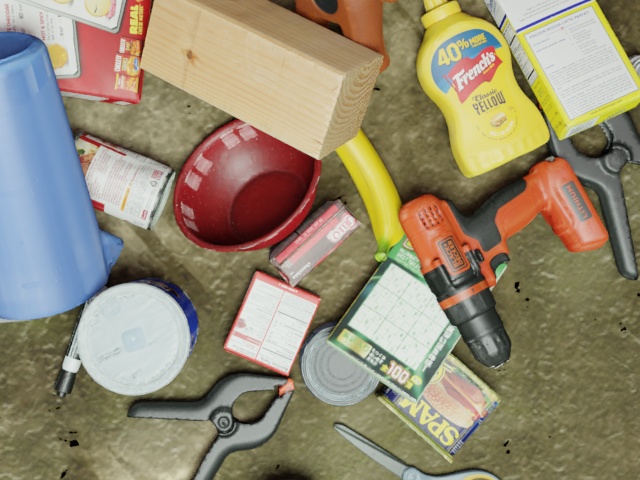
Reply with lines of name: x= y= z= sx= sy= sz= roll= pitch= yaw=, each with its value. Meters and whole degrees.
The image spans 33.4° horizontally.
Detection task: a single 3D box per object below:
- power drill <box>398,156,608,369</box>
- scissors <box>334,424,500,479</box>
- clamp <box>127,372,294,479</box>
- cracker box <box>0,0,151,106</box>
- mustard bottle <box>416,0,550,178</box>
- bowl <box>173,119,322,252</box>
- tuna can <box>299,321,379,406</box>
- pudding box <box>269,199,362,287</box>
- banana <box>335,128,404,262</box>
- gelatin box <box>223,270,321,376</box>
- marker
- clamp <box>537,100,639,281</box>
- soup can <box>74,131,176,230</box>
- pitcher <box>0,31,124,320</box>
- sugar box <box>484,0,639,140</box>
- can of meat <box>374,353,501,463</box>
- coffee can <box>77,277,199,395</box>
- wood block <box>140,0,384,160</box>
power drill: x=0.192 y=0.013 z=1.066 sx=0.187 sy=0.057 sz=0.184 roll=-26 pitch=87 yaw=-18
scissors: x=0.115 y=0.239 z=1.112 sx=0.096 sy=0.016 sz=0.202 roll=-41 pitch=92 yaw=-4
clamp: x=-0.099 y=0.197 z=1.090 sx=0.171 sy=0.039 sz=0.120 roll=-20 pitch=93 yaw=-2
cracker box: x=-0.274 y=-0.226 z=1.028 sx=0.213 sy=0.072 sz=0.164 roll=6 pitch=90 yaw=-27
mustard bottle: x=0.153 y=-0.167 z=1.090 sx=0.096 sy=0.058 sz=0.191 roll=-25 pitch=91 yaw=-4
bowl: x=-0.063 y=-0.047 z=1.060 sx=0.162 sy=0.055 sz=0.162 roll=-13 pitch=56 yaw=19
tuna can: x=0.022 y=0.127 z=1.098 sx=0.086 sy=0.034 sz=0.086 roll=0 pitch=91 yaw=-2
pudding box: x=-0.007 y=0.001 z=1.056 sx=0.090 sy=0.113 sz=0.039 roll=-41 pitch=95 yaw=-1
banana: x=0.041 y=-0.073 z=1.082 sx=0.037 sy=0.069 sz=0.198 roll=-30 pitch=80 yaw=21
gelatin box: x=-0.050 y=0.085 z=1.097 sx=0.073 sy=0.030 sz=0.089 roll=23 pitch=89 yaw=-4
marker: x=-0.246 y=0.103 z=1.093 sx=0.020 sy=0.020 sz=0.121 roll=19 pitch=89 yaw=-3
clamp: x=0.315 y=-0.086 z=1.107 sx=0.164 sy=0.036 sz=0.210 roll=-41 pitch=89 yaw=-1
soup can: x=-0.204 y=-0.059 z=1.070 sx=0.102 sy=0.068 sz=0.068 roll=22 pitch=89 yaw=-3
pitcher: x=-0.287 y=-0.055 z=0.965 sx=0.145 sy=0.149 sz=0.243 roll=7 pitch=122 yaw=23
sugar box: x=0.246 y=-0.200 z=1.082 sx=0.093 sy=0.048 sz=0.176 roll=-23 pitch=76 yaw=-7
can of meat: x=0.121 y=0.162 z=1.092 sx=0.102 sy=0.057 sz=0.084 roll=42 pitch=86 yaw=-2
coffee can: x=-0.173 y=0.090 z=1.035 sx=0.103 sy=0.140 sz=0.103 roll=0 pitch=90 yaw=-3
wood block: x=-0.057 y=-0.170 z=1.019 sx=0.206 sy=0.090 sz=0.091 roll=29 pitch=122 yaw=16
